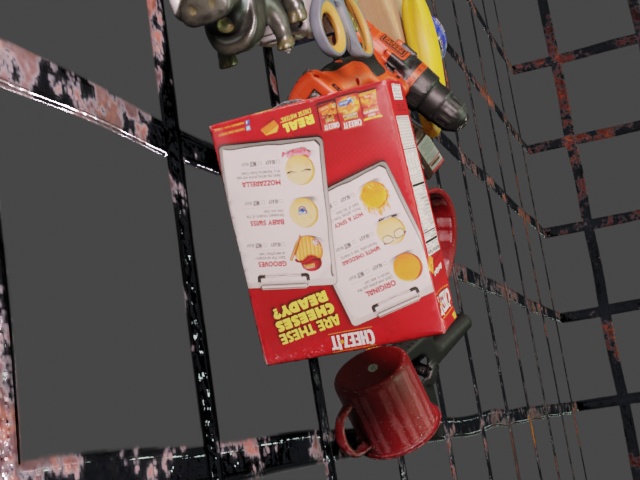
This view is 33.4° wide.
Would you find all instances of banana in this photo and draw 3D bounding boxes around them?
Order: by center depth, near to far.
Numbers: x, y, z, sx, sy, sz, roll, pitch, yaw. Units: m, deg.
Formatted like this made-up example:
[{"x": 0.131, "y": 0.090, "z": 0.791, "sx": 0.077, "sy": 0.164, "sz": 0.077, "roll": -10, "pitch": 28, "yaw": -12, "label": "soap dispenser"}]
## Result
[{"x": 0.123, "y": -0.217, "z": 1.291, "sx": 0.069, "sy": 0.037, "sz": 0.198, "roll": -3, "pitch": 81, "yaw": -62, "label": "banana"}]

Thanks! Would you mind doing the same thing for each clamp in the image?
[{"x": 0.129, "y": 0.150, "z": 1.299, "sx": 0.209, "sy": 0.036, "sz": 0.164, "roll": 35, "pitch": 70, "yaw": -59, "label": "clamp"}]

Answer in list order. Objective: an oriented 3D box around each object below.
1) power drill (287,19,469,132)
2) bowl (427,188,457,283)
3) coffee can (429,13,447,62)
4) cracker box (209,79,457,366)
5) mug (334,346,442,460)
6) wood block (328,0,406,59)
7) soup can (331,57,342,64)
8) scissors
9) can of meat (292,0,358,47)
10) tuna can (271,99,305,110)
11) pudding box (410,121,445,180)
[{"x": 0.062, "y": -0.155, "z": 1.157, "sx": 0.184, "sy": 0.057, "sz": 0.187, "roll": 38, "pitch": 39, "yaw": 4, "label": "power drill"}, {"x": 0.105, "y": 0.014, "z": 1.272, "sx": 0.161, "sy": 0.055, "sz": 0.162, "roll": -28, "pitch": 123, "yaw": -53, "label": "bowl"}, {"x": 0.120, "y": -0.261, "z": 1.492, "sx": 0.140, "sy": 0.103, "sz": 0.103, "roll": -60, "pitch": 135, "yaw": -64, "label": "coffee can"}, {"x": 0.012, "y": -0.015, "z": 0.913, "sx": 0.072, "sy": 0.164, "sz": 0.214, "roll": -23, "pitch": 100, "yaw": -69, "label": "cracker box"}, {"x": 0.057, "y": 0.168, "z": 1.074, "sx": 0.117, "sy": 0.093, "sz": 0.081, "roll": -38, "pitch": 115, "yaw": -29, "label": "mug"}, {"x": 0.055, "y": -0.276, "z": 1.328, "sx": 0.090, "sy": 0.091, "sz": 0.206, "roll": -84, "pitch": 154, "yaw": -43, "label": "wood block"}, {"x": 0.055, "y": -0.166, "z": 1.255, "sx": 0.068, "sy": 0.068, "sz": 0.102, "roll": 46, "pitch": 22, "yaw": -58, "label": "soup can"}, {"x": -0.006, "y": -0.263, "z": 1.047, "sx": 0.201, "sy": 0.016, "sz": 0.096, "roll": 60, "pitch": 37, "yaw": -15, "label": "scissors"}, {"x": -0.007, "y": -0.262, "z": 1.142, "sx": 0.057, "sy": 0.084, "sz": 0.102, "roll": 45, "pitch": 37, "yaw": -59, "label": "can of meat"}, {"x": -0.016, "y": -0.088, "z": 1.001, "sx": 0.033, "sy": 0.086, "sz": 0.086, "roll": -4, "pitch": 82, "yaw": -73, "label": "tuna can"}, {"x": 0.095, "y": -0.132, "z": 1.342, "sx": 0.114, "sy": 0.039, "sz": 0.090, "roll": 39, "pitch": -1, "yaw": 30, "label": "pudding box"}]
